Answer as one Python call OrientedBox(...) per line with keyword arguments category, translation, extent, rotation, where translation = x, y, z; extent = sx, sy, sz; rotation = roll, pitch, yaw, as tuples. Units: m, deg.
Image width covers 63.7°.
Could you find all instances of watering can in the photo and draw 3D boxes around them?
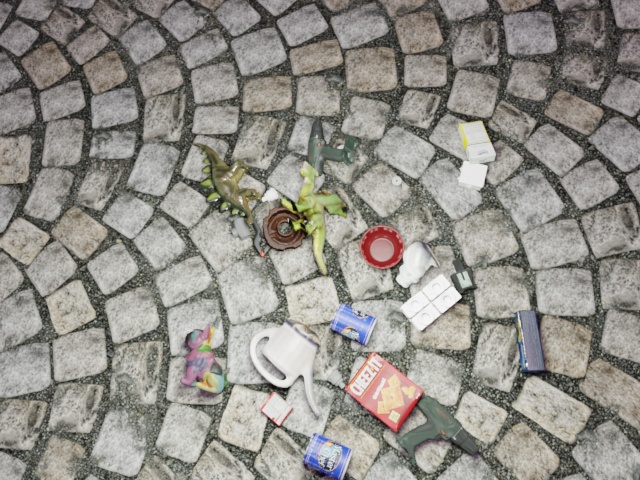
OrientedBox(category="watering can", translation=(-0.078, 0.415, 1.767), extent=(0.350, 0.102, 0.226), rotation=(37, 81, 15))

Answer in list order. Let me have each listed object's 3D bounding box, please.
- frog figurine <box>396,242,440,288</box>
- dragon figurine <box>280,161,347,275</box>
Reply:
OrientedBox(category="frog figurine", translation=(0.329, 0.085, 1.824), extent=(0.159, 0.120, 0.140), rotation=(-31, 40, 6))
OrientedBox(category="dragon figurine", translation=(0.006, -0.095, 1.890), extent=(0.245, 0.120, 0.412), rotation=(-23, 84, -31))
